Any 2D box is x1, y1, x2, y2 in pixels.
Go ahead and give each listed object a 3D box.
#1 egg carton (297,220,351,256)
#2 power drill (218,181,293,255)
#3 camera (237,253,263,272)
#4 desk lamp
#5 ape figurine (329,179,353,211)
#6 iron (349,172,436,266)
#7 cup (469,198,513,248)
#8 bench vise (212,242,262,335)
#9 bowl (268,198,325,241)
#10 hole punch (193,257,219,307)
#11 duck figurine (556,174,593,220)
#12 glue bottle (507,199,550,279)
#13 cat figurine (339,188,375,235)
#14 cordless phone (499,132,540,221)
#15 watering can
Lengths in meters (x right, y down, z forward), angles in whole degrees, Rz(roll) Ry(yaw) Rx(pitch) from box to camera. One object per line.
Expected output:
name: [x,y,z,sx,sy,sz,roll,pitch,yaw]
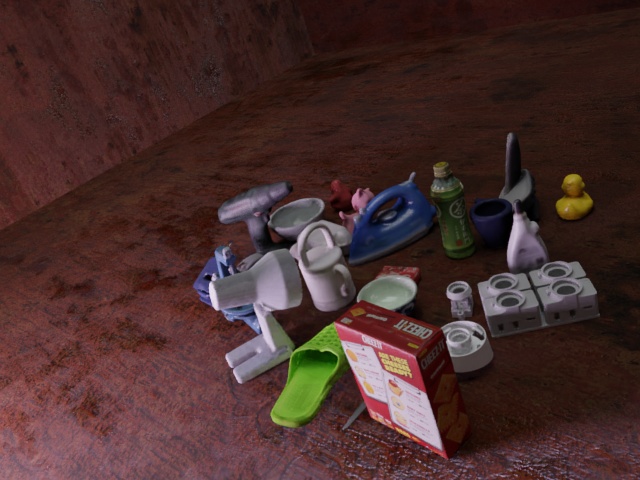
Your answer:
egg carton: [0.013,0.005,1.461,0.107,0.069,0.149,-35,31,-26]
power drill: [-0.146,-0.048,1.512,0.229,0.209,0.076,-8,30,21]
camera: [-0.126,0.079,1.386,0.137,0.101,0.142,-36,32,-28]
desk lamp: [-0.119,0.143,1.144,0.203,0.214,0.117,-28,29,-15]
ape figurine: [0.059,-0.134,1.658,0.078,0.092,0.076,-26,28,-11]
iron: [0.159,-0.054,1.395,0.259,0.142,0.118,-30,29,-19]
cup: [0.378,-0.038,1.271,0.091,0.095,0.117,-21,28,-3]
bench vise: [-0.202,0.101,1.267,0.206,0.220,0.122,4,36,38]
bowl: [-0.056,-0.046,1.594,0.167,0.075,0.167,-15,28,9]
hole punch: [-0.262,0.105,1.439,0.101,0.091,0.108,-38,32,-30]
duck figurine: [0.563,-0.102,1.276,0.077,0.086,0.105,3,35,37]
glue bottle: [0.397,-0.003,1.113,0.078,0.173,0.037,-16,28,9]
cat figurine: [0.102,-0.080,1.503,0.128,0.118,0.067,-33,30,-24]
cordless phone: [0.445,-0.141,1.317,0.094,0.185,0.147,-10,29,18]
watering can: [-0.001,0.051,1.253,0.172,0.194,0.101,-1,33,32]
